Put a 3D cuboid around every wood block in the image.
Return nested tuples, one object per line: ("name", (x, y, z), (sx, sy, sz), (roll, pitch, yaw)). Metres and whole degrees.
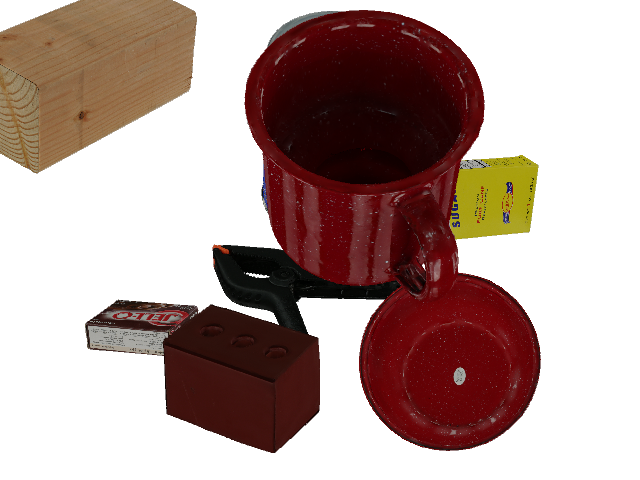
("wood block", (-0.214, -0.155, 0.974), (0.090, 0.091, 0.205), (28, 40, 21))

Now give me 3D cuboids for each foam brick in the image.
("foam brick", (-0.045, 0.079, 0.620), (0.078, 0.051, 0.052), (15, 28, 25))

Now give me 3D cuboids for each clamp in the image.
("clamp", (-0.038, 0.055, 1.109), (0.210, 0.036, 0.164), (19, 35, 27))

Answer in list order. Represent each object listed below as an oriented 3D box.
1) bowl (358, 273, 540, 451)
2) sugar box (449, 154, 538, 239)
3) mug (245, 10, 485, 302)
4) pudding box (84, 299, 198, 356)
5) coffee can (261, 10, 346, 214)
("bowl", (0.115, 0.111, 0.921), (0.162, 0.162, 0.055), (0, 5, 0))
("sugar box", (0.176, -0.050, 1.304), (0.176, 0.093, 0.048), (-7, 24, -22))
("mug", (0.023, -0.025, 0.439), (0.093, 0.117, 0.081), (-25, -30, -15))
("pudding box", (-0.216, 0.106, 1.300), (0.114, 0.039, 0.090), (1, 15, 16))
("coffee can", (0.009, -0.082, 0.791), (0.102, 0.103, 0.140), (0, -42, -5))
